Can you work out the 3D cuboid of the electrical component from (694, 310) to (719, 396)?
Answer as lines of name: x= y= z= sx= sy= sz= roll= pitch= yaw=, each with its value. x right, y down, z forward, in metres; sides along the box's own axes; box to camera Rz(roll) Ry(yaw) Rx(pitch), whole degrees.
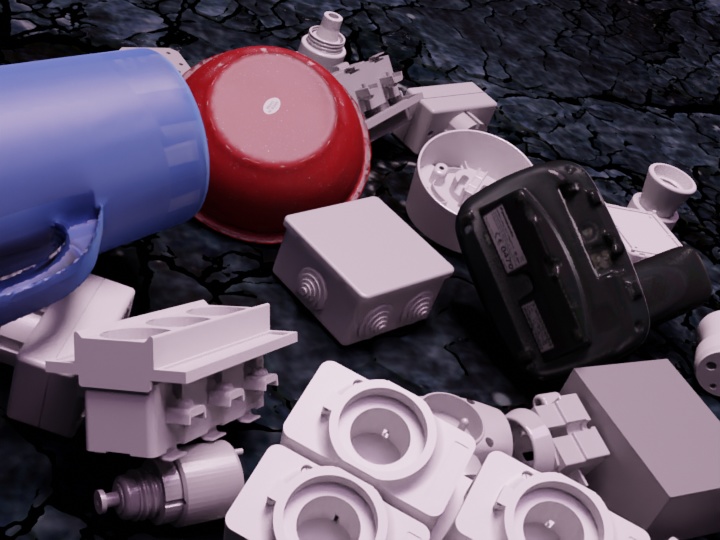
electrical component: x=0.274 y=0.062 z=0.805 sx=0.045 sy=0.045 sz=0.055 roll=25 pitch=35 yaw=5

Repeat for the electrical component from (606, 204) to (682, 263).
electrical component: x=0.212 y=-0.010 z=0.860 sx=0.062 sy=0.061 sz=0.096 roll=9 pitch=30 yaw=-19

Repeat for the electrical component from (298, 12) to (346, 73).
electrical component: x=-0.033 y=-0.203 z=0.979 sx=0.048 sy=0.062 sz=0.048 roll=14 pitch=36 yaw=-11

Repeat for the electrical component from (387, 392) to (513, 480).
electrical component: x=0.051 y=0.113 z=0.618 sx=0.077 sy=0.044 sz=0.079 roll=4 pitch=39 yaw=-24

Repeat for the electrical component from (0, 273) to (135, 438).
electrical component: x=-0.177 y=0.038 z=0.594 sx=0.076 sy=0.047 sz=0.083 roll=19 pitch=35 yaw=-3

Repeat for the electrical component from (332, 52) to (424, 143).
electrical component: x=-0.013 y=-0.133 z=0.885 sx=0.079 sy=0.063 sz=0.121 roll=-7 pitch=18 yaw=35

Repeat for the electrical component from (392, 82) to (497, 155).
electrical component: x=0.086 y=-0.124 z=0.950 sx=0.083 sy=0.047 sz=0.075 roll=-13 pitch=48 yaw=-40

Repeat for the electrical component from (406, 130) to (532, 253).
electrical component: x=0.087 y=-0.060 z=0.850 sx=0.099 sy=0.064 sz=0.099 roll=14 pitch=36 yaw=-11

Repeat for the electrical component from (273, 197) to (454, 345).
electrical component: x=0.000 y=0.000 z=0.738 sx=0.100 sy=0.048 sz=0.100 roll=-16 pitch=49 yaw=-41

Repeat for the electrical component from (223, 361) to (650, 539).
electrical component: x=0.037 y=0.136 z=0.536 sx=0.186 sy=0.060 sz=0.105 roll=28 pitch=57 yaw=8

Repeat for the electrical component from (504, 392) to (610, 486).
electrical component: x=0.113 y=0.107 z=0.658 sx=0.055 sy=0.048 sz=0.066 roll=-4 pitch=55 yaw=-35

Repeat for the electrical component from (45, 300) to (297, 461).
electrical component: x=-0.094 y=0.055 z=0.566 sx=0.079 sy=0.063 sz=0.121 roll=2 pitch=7 yaw=21

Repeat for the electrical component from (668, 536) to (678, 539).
electrical component: x=0.200 y=0.178 z=0.613 sx=0.062 sy=0.048 sz=0.048 roll=36 pitch=37 yaw=29

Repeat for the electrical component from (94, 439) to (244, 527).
electrical component: x=-0.096 y=0.111 z=0.547 sx=0.078 sy=0.040 sz=0.040 roll=-5 pitch=43 yaw=-33

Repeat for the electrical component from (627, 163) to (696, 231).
electrical component: x=0.265 y=-0.060 z=0.954 sx=0.045 sy=0.055 sz=0.045 roll=14 pitch=36 yaw=-11
